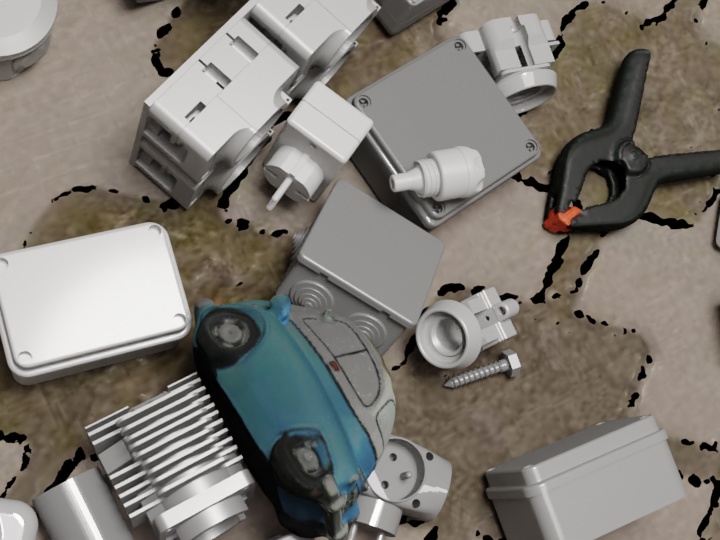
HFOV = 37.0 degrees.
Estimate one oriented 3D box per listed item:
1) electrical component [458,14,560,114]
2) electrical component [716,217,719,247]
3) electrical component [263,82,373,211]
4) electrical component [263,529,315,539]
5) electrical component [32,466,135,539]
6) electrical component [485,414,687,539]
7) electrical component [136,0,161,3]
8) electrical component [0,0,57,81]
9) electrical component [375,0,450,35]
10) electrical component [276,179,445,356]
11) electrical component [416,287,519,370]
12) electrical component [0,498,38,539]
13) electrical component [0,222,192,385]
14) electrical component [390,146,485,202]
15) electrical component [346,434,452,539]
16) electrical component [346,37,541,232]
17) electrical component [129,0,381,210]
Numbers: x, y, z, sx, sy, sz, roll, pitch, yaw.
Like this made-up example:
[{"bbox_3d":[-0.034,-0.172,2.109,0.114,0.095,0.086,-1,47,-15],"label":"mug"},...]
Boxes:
[{"bbox_3d":[0.115,-0.153,0.811,0.078,0.058,0.057,-13,76,-20],"label":"electrical component"},{"bbox_3d":[0.345,-0.078,0.857,0.089,0.062,0.150,19,71,-11],"label":"electrical component"},{"bbox_3d":[-0.040,-0.072,0.727,0.047,0.083,0.075,36,68,-5],"label":"electrical component"},{"bbox_3d":[-0.065,0.203,0.659,0.095,0.054,0.059,-22,82,-21],"label":"electrical component"},{"bbox_3d":[-0.160,0.165,0.647,0.043,0.043,0.081,-26,84,-21],"label":"electrical component"},{"bbox_3d":[0.151,0.144,0.729,0.113,0.078,0.057,-18,84,-21],"label":"electrical component"},{"bbox_3d":[-0.135,-0.225,0.744,0.080,0.080,0.051,-30,91,-22],"label":"electrical component"},{"bbox_3d":[-0.242,-0.169,0.710,0.080,0.051,0.080,4,74,-16],"label":"electrical component"},{"bbox_3d":[0.046,-0.230,0.809,0.096,0.061,0.061,-36,88,-22],"label":"electrical component"},{"bbox_3d":[0.000,0.000,0.722,0.100,0.048,0.099,32,42,-7],"label":"electrical component"},{"bbox_3d":[0.070,0.041,0.738,0.055,0.066,0.048,-15,78,-54],"label":"electrical component"},{"bbox_3d":[-0.236,0.155,0.618,0.095,0.059,0.053,11,72,-14],"label":"electrical component"},{"bbox_3d":[-0.170,0.021,0.676,0.113,0.057,0.078,-14,80,-20],"label":"electrical component"},{"bbox_3d":[0.050,-0.062,0.716,0.061,0.035,0.035,-11,79,-17],"label":"electrical component"},{"bbox_3d":[0.012,0.149,0.703,0.077,0.044,0.079,22,70,-10],"label":"electrical component"},{"bbox_3d":[0.055,-0.095,0.776,0.109,0.056,0.108,-34,87,-22],"label":"electrical component"},{"bbox_3d":[-0.065,-0.132,0.724,0.060,0.105,0.186,41,68,-3],"label":"electrical component"}]
